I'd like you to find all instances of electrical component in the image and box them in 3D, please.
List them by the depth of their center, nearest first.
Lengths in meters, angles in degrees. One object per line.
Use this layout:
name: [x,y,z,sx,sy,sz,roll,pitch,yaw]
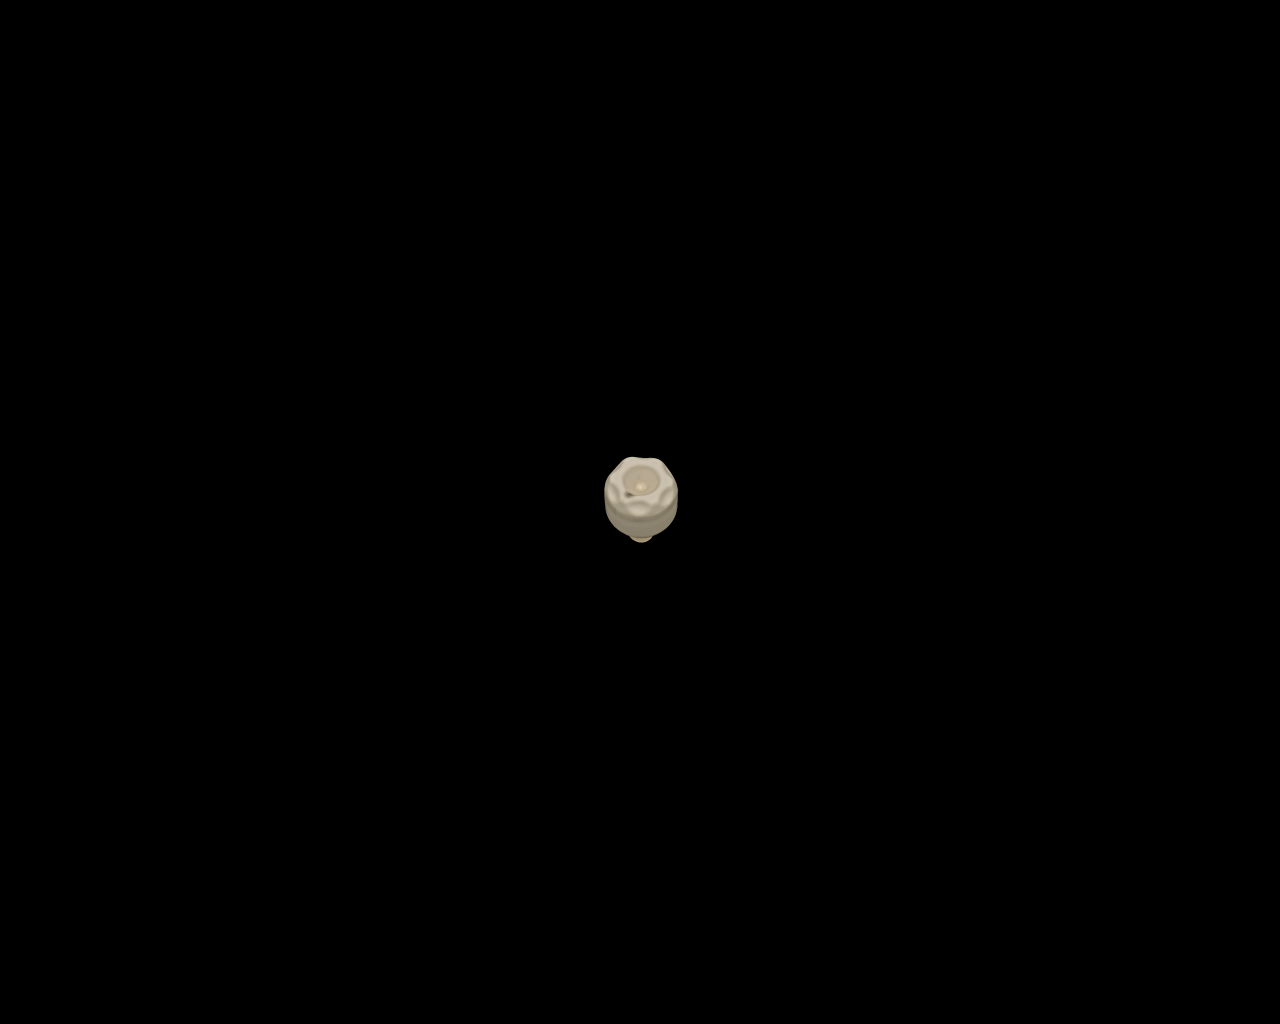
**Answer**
electrical component: [0.001,-0.003,0.650,0.043,0.043,0.062,0,-34,0]
